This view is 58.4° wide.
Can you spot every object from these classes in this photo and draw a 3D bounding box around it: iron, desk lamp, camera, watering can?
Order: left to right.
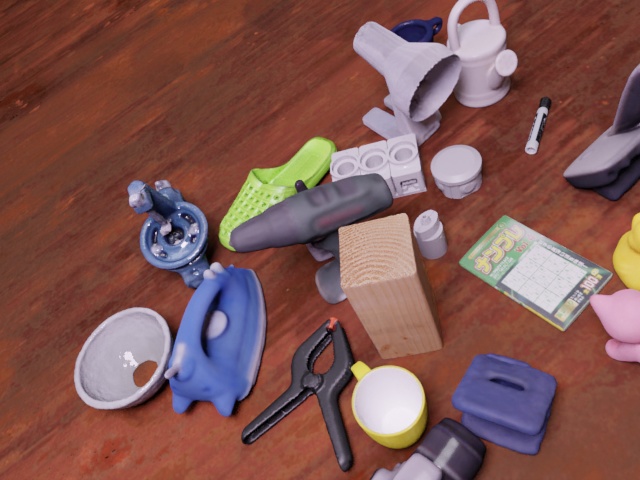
[{"bbox_3d":[-0.159,0.123,0.857,0.118,0.142,0.258,-3,55,20],"label":"iron"},{"bbox_3d":[0.140,-0.256,0.966,0.118,0.214,0.202,-42,51,-10],"label":"desk lamp"},{"bbox_3d":[0.140,0.280,0.646,0.142,0.101,0.137,29,70,36],"label":"camera"},{"bbox_3d":[0.274,-0.329,0.978,0.172,0.195,0.101,32,72,37],"label":"watering can"}]

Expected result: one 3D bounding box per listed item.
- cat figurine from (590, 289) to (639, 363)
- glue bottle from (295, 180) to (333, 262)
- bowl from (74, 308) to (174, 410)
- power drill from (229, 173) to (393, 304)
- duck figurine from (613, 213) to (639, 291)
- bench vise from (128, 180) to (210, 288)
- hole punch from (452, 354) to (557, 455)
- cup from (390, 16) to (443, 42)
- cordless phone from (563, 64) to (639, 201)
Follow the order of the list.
[{"bbox_3d":[0.377,0.110,0.663,0.067,0.118,0.127,-34,50,-4],"label":"cat figurine"},{"bbox_3d":[-0.003,-0.036,0.889,0.078,0.174,0.037,-27,50,2],"label":"glue bottle"},{"bbox_3d":[-0.294,0.195,0.903,0.167,0.075,0.167,-11,52,15],"label":"bowl"},{"bbox_3d":[0.008,0.003,0.833,0.229,0.209,0.075,-29,50,0],"label":"power drill"},{"bbox_3d":[0.422,0.013,0.737,0.077,0.086,0.104,-6,54,19],"label":"duck figurine"},{"bbox_3d":[-0.272,-0.037,0.970,0.121,0.220,0.206,-41,51,-10],"label":"bench vise"},{"bbox_3d":[0.221,0.186,0.688,0.108,0.091,0.101,13,61,29],"label":"hole punch"},{"bbox_3d":[0.190,-0.368,1.106,0.118,0.095,0.091,-34,50,-4],"label":"cup"},{"bbox_3d":[0.416,-0.160,0.801,0.148,0.185,0.093,-44,51,-12],"label":"cordless phone"}]
